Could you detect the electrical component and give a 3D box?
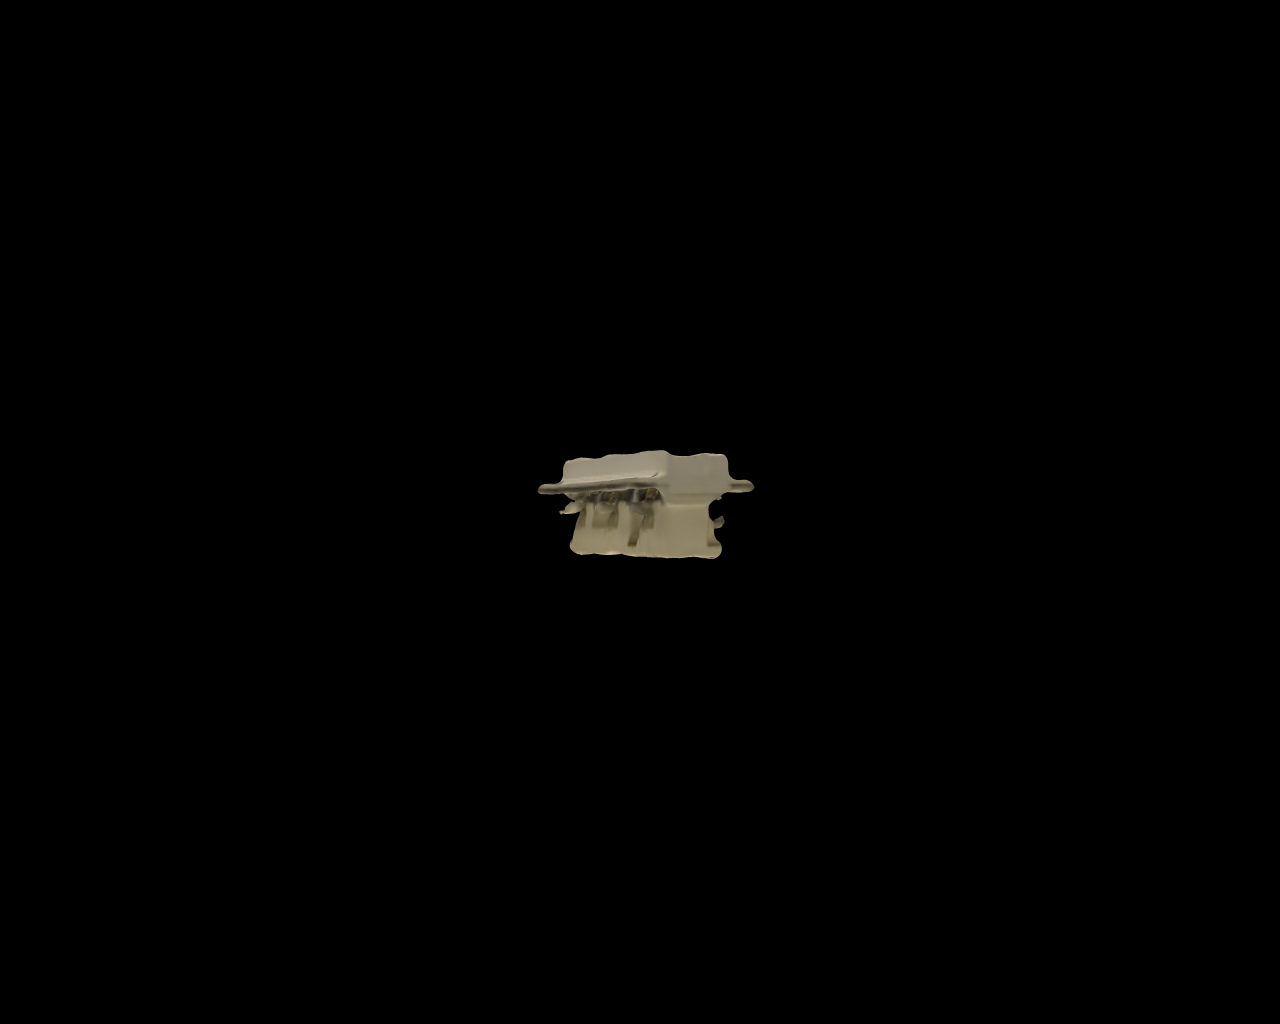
[{"bbox_3d":[0.001,-0.003,0.650,0.079,0.063,0.121,0,0,-32],"label":"electrical component"}]
